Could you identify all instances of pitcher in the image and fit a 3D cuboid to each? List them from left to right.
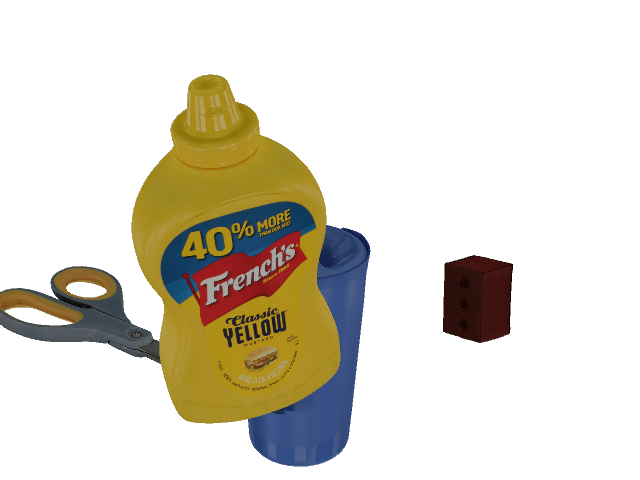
[{"bbox_3d":[-0.025,0.112,1.090,0.149,0.243,0.145,-10,28,-21],"label":"pitcher"}]

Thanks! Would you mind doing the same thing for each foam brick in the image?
[{"bbox_3d":[0.163,0.060,1.107,0.051,0.078,0.053,-14,20,-42],"label":"foam brick"}]

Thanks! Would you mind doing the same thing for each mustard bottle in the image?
[{"bbox_3d":[-0.043,0.004,0.536,0.096,0.192,0.058,-15,39,-12],"label":"mustard bottle"}]

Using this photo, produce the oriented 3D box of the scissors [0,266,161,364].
[{"bbox_3d":[-0.122,0.057,0.719,0.202,0.016,0.096,12,29,13],"label":"scissors"}]
